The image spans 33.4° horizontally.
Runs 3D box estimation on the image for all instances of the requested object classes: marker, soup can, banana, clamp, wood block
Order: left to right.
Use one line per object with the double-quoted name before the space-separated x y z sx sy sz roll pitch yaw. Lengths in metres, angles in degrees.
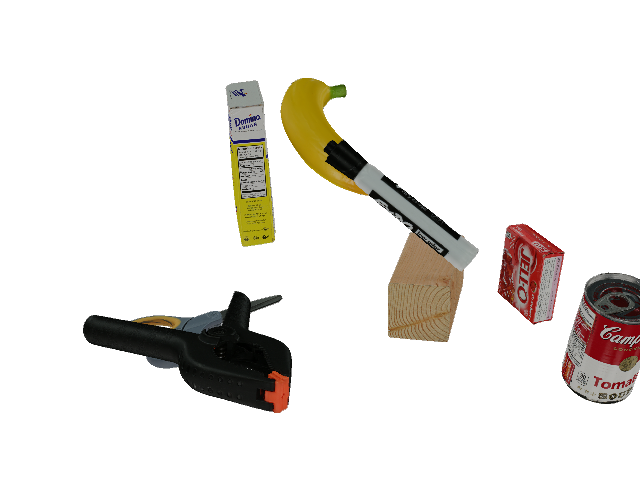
"clamp" -0.082 0.090 0.911 0.164 0.036 0.210 -13 23 -40
"banana" 0.002 -0.099 0.927 0.069 0.037 0.198 -2 34 -7
"marker" 0.051 -0.025 0.699 0.121 0.020 0.020 39 1 2
"wood block" 0.163 0.067 1.620 0.091 0.090 0.206 4 22 12
"soup can" 0.262 0.089 0.968 0.068 0.102 0.068 4 37 -3

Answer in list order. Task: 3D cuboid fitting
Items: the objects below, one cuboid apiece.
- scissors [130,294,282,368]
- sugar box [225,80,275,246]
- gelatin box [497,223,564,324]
"scissors" -0.116 0.097 1.149 0.201 0.016 0.096 -7 31 -24
"sugar box" -0.084 -0.091 1.267 0.048 0.176 0.093 -8 26 -4
"gelatin box" 0.232 0.036 1.184 0.030 0.089 0.073 -9 30 -22
